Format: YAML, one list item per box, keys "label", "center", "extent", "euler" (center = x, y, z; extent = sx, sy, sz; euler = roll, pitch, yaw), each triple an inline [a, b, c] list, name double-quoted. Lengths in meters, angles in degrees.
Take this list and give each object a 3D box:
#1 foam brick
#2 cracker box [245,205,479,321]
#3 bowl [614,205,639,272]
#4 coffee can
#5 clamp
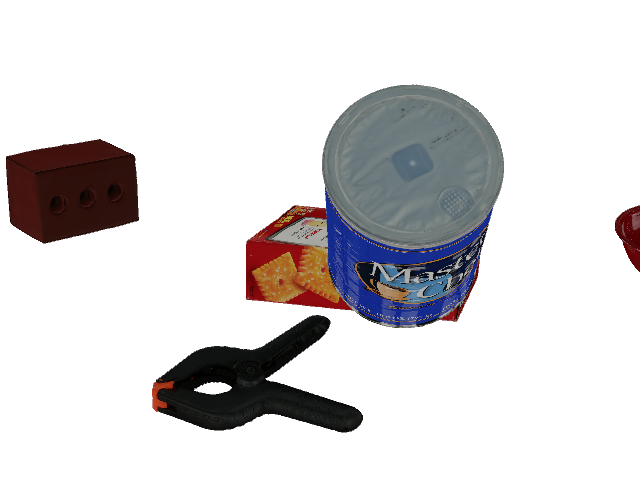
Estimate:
- label: "foam brick"
  center: [-0.177, -0.037, 0.762]
  extent: [0.078, 0.053, 0.051]
  euler: [-16, 28, -35]
- label: "cracker box"
  center: [0.049, 0.021, 1.095]
  extent: [0.214, 0.072, 0.164]
  euler: [6, 15, 15]
- label: "bowl"
  center: [0.397, 0.014, 1.151]
  extent: [0.162, 0.055, 0.162]
  euler: [0, 26, 0]
- label: "coffee can"
  center: [0.054, -0.016, 0.663]
  extent: [0.103, 0.103, 0.140]
  euler: [0, -24, 2]
- label: "clamp"
  center: [-0.055, 0.111, 0.898]
  extent: [0.171, 0.039, 0.120]
  euler: [1, 37, -9]
